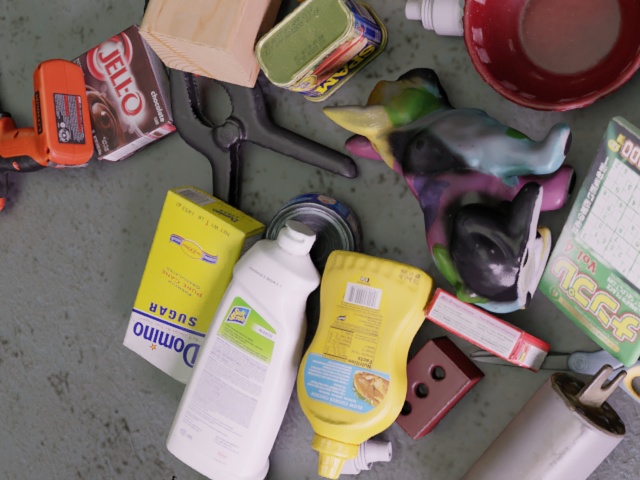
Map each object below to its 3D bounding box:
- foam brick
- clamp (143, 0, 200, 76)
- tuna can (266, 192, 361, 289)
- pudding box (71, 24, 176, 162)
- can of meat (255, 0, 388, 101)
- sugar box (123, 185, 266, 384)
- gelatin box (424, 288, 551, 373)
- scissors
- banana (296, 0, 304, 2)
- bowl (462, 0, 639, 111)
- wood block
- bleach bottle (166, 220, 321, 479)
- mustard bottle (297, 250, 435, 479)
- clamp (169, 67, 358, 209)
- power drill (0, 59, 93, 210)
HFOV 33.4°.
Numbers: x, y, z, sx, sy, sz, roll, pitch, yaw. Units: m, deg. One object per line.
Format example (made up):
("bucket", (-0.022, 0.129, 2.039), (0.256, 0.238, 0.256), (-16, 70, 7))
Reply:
("foam brick", (0.097, 0.130, 0.943), (0.053, 0.051, 0.078), (45, 106, 17))
("clamp", (-0.152, -0.247, 1.058), (0.120, 0.039, 0.171), (-3, 89, 25))
("tuna can", (-0.006, 0.001, 0.983), (0.086, 0.033, 0.086), (3, 108, 11))
("pudding box", (-0.196, -0.147, 1.076), (0.090, 0.039, 0.113), (-25, 80, 21))
("can of meat", (0.001, -0.177, 0.968), (0.102, 0.083, 0.057), (-38, 76, 18))
("sugar box", (-0.123, 0.045, 1.021), (0.093, 0.048, 0.176), (29, 113, 21))
("gelatin box", (0.141, 0.078, 0.903), (0.089, 0.073, 0.030), (27, 90, 32))
("scissors", (0.234, 0.087, 0.904), (0.202, 0.016, 0.096), (18, 96, 22))
("banana", (0.063, -0.260, 0.963), (0.198, 0.037, 0.069), (-2, 77, 25))
("bowl", (0.205, -0.186, 0.896), (0.162, 0.055, 0.162), (0, 90, 23))
("wood block", (-0.080, -0.257, 0.967), (0.090, 0.090, 0.206), (15, 81, 12))
("bleach bottle", (-0.055, 0.101, 0.973), (0.102, 0.068, 0.251), (27, 111, 11))
("mustard bottle", (0.031, 0.110, 0.919), (0.096, 0.058, 0.191), (13, 84, 26))
("clamp", (-0.070, -0.102, 1.014), (0.165, 0.036, 0.210), (-27, 89, 19))
("power drill", (-0.318, -0.127, 1.101), (0.188, 0.057, 0.184), (-11, 87, 39))
